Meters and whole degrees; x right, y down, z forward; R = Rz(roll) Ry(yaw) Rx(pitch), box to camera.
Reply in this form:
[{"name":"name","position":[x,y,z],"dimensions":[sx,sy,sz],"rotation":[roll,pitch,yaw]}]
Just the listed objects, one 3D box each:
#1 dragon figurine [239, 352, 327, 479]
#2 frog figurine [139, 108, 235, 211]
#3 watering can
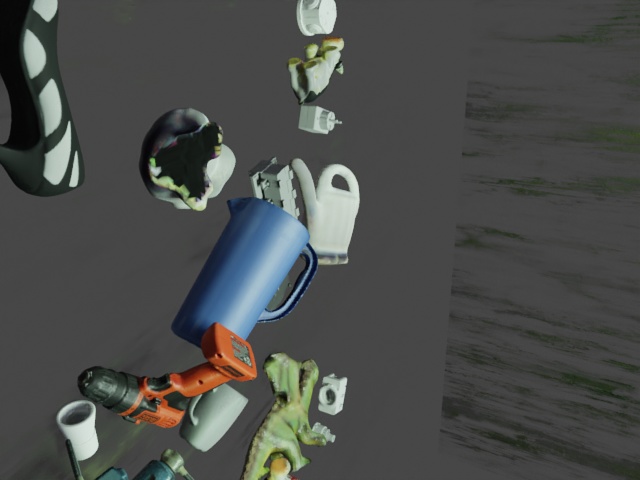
[{"name":"dragon figurine","position":[-0.095,0.359,1.075],"dimensions":[0.411,0.122,0.243],"rotation":[-6,87,-65]},{"name":"frog figurine","position":[-0.182,-0.114,0.719],"dimensions":[0.161,0.123,0.136],"rotation":[-123,-153,-75]},{"name":"watering can","position":[0.003,-0.054,1.082],"dimensions":[0.347,0.104,0.224],"rotation":[4,96,-65]}]
